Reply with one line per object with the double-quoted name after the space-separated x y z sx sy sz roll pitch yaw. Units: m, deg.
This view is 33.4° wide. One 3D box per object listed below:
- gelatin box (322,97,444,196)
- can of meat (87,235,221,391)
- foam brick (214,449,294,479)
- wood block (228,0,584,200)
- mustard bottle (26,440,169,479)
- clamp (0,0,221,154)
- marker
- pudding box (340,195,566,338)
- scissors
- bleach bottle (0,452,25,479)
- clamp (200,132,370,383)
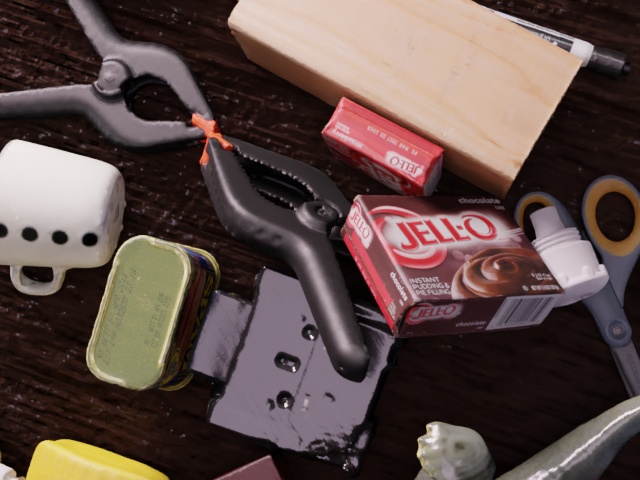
0.043 -0.056 0.699 0.073 0.089 0.030 29 88 8 "gelatin box"
-0.110 0.049 0.709 0.057 0.084 0.102 15 86 7 "can of meat"
-0.053 0.179 0.707 0.078 0.051 0.053 -26 82 4 "foam brick"
0.055 -0.119 0.704 0.206 0.091 0.090 30 88 8 "wood block"
-0.169 0.237 0.710 0.096 0.058 0.191 15 86 18 "mustard bottle"
-0.145 -0.121 0.753 0.171 0.039 0.120 18 92 4 "clamp"
0.154 -0.136 0.730 0.121 0.020 0.020 20 87 8 "marker"
0.080 0.014 0.657 0.113 0.039 0.090 0 45 -30 "pudding box"
0.208 0.043 0.709 0.096 0.016 0.202 -36 82 2 "scissors"
-0.316 0.121 0.713 0.251 0.102 0.068 22 90 11 "bleach bottle"
-0.005 0.001 0.687 0.210 0.164 0.036 34 126 15 "clamp"
